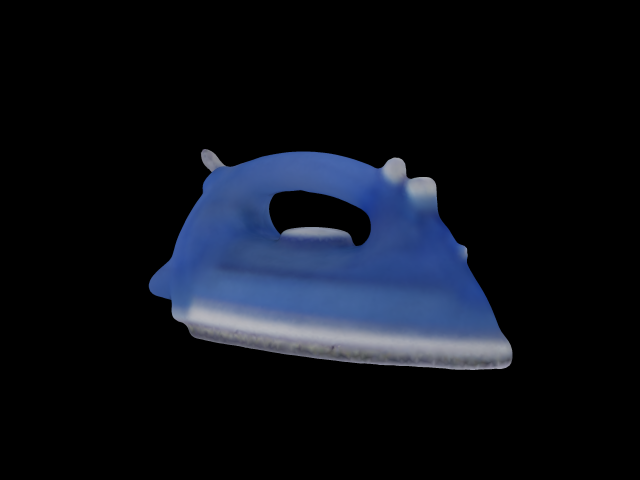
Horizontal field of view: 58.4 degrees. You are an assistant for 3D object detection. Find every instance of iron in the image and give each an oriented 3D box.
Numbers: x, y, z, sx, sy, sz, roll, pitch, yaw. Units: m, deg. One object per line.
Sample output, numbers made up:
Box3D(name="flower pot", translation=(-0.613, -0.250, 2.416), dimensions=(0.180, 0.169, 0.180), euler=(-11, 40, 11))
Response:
Box3D(name="iron", translation=(0.004, 0.001, 0.400), dimensions=(0.257, 0.141, 0.119), euler=(2, 4, 31))
